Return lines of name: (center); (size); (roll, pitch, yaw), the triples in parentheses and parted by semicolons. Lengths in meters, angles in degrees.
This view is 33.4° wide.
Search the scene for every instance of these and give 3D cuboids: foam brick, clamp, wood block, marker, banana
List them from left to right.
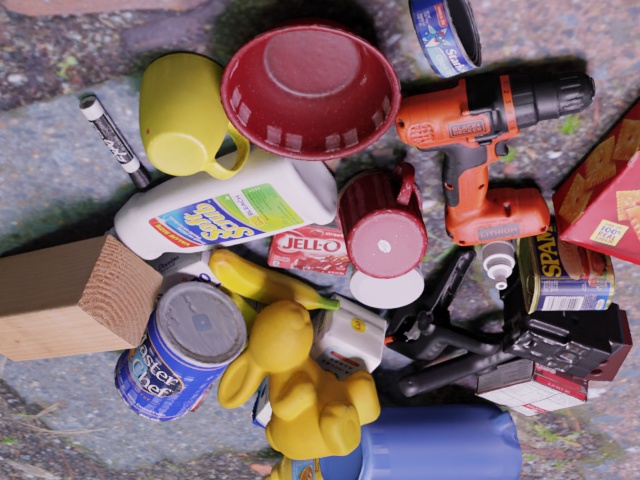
wood block: (-0.283, 0.068, 1.159); (0.207, 0.090, 0.090); (-11, 140, 37)
marker: (-0.201, -0.094, 1.061); (0.020, 0.020, 0.121); (-13, 137, 16)
banana: (-0.064, 0.043, 1.174); (0.070, 0.037, 0.197); (-14, 155, 39)
clamp: (0.135, 0.098, 1.200); (0.039, 0.120, 0.172); (6, 146, -31)
clamp: (0.185, 0.142, 1.252); (0.210, 0.036, 0.164); (-23, 170, 10)
foam brick: (0.330, 0.124, 1.263); (0.053, 0.051, 0.078); (5, 139, -3)

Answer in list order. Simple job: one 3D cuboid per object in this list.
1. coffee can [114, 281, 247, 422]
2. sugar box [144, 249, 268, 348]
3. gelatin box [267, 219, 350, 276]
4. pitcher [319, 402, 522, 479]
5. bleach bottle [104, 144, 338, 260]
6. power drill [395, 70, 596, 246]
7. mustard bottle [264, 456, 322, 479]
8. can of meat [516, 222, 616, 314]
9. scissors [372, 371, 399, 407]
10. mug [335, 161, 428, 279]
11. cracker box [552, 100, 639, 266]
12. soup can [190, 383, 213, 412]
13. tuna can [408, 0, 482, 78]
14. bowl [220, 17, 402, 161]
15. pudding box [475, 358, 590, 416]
coffee can: (-0.156, 0.125, 1.180); (0.102, 0.103, 0.141); (20, 138, -20)
sugar box: (-0.119, 0.074, 1.231); (0.093, 0.048, 0.176); (-22, 135, 26)
gelatin box: (-0.008, 0.001, 1.153); (0.089, 0.030, 0.073); (8, 138, -8)
pitcher: (0.117, 0.274, 1.330); (0.242, 0.149, 0.145); (7, 178, -34)
bleach bottle: (-0.113, -0.029, 1.101); (0.251, 0.068, 0.102); (-19, 132, 26)
power drill: (0.176, -0.081, 1.032); (0.184, 0.057, 0.187); (-8, 136, 13)
mustard bottle: (0.004, 0.307, 1.456); (0.192, 0.096, 0.058); (-23, 134, 26)
can of meat: (0.256, 0.027, 1.117); (0.084, 0.102, 0.057); (0, 140, -1)
scissors: (0.082, 0.197, 1.386); (0.201, 0.016, 0.096); (18, 137, -17)
mug: (0.068, -0.023, 1.069); (0.093, 0.081, 0.117); (19, 115, -14)
cracker box: (0.354, -0.062, 1.032); (0.164, 0.072, 0.214); (18, 136, -18)
soup can: (-0.190, 0.166, 1.324); (0.102, 0.068, 0.069); (25, 134, -23)
tuna can: (0.105, -0.181, 0.896); (0.034, 0.086, 0.086); (-16, 136, 23)
bowl: (-0.008, -0.146, 0.964); (0.162, 0.055, 0.162); (1, 139, 1)
pudding box: (0.261, 0.180, 1.319); (0.090, 0.039, 0.114); (25, 151, -23)
